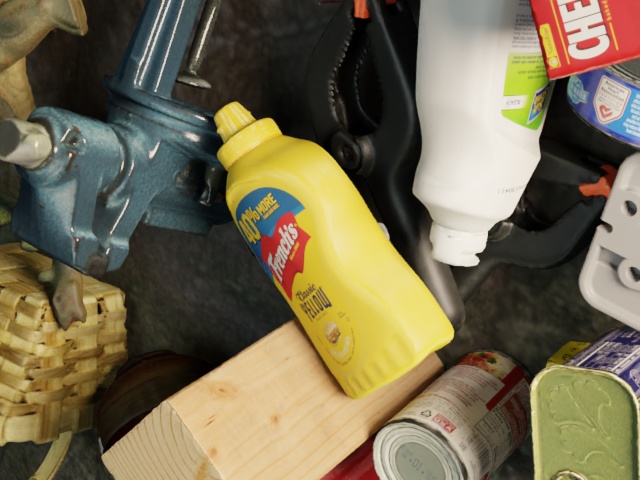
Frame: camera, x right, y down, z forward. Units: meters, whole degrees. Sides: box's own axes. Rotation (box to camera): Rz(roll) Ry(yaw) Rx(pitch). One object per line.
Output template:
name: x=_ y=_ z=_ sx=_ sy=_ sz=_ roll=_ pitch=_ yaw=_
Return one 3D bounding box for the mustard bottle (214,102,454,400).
mustard bottle: x=-0.004 y=-0.001 z=0.638 sx=0.191 sy=0.058 sz=0.096 roll=56 pitch=150 yaw=6

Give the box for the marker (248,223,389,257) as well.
marker: x=-0.005 y=0.001 z=0.750 sx=0.121 sy=0.020 sz=0.020 roll=-4 pitch=107 yaw=40

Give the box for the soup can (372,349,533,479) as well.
soup can: x=0.088 y=0.120 z=0.672 sx=0.069 sy=0.102 sz=0.068 roll=17 pitch=121 yaw=32

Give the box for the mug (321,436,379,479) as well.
mug: x=0.003 y=0.197 z=0.792 sx=0.093 sy=0.081 sz=0.117 roll=27 pitch=125 yaw=27

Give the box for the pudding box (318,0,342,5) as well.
pudding box: x=0.045 y=-0.185 z=0.608 sx=0.114 sy=0.039 sz=0.090 roll=6 pitch=115 yaw=38

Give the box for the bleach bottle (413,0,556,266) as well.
bleach bottle: x=0.087 y=-0.107 z=0.543 sx=0.068 sy=0.102 sz=0.251 roll=24 pitch=113 yaw=38

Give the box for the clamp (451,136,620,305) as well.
clamp: x=0.100 y=-0.025 z=0.640 sx=0.172 sy=0.039 sz=0.120 roll=-27 pitch=93 yaw=43

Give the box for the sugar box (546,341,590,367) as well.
sugar box: x=0.218 y=0.113 z=0.601 sx=0.177 sy=0.048 sz=0.093 roll=3 pitch=109 yaw=36

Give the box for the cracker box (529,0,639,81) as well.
cracker box: x=0.208 y=-0.133 z=0.413 sx=0.214 sy=0.163 sz=0.072 roll=-10 pitch=101 yaw=41

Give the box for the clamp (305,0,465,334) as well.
clamp: x=0.021 y=-0.056 z=0.654 sx=0.165 sy=0.036 sz=0.210 roll=21 pitch=125 yaw=40

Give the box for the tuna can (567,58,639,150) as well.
tuna can: x=0.167 y=-0.075 z=0.527 sx=0.086 sy=0.085 sz=0.034 roll=31 pitch=128 yaw=25

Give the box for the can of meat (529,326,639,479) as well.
can of meat: x=0.155 y=0.103 z=0.559 sx=0.058 sy=0.083 sz=0.102 roll=4 pitch=105 yaw=37

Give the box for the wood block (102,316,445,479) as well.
wood block: x=-0.022 y=0.110 z=0.687 sx=0.090 sy=0.205 sz=0.091 roll=54 pitch=133 yaw=6
